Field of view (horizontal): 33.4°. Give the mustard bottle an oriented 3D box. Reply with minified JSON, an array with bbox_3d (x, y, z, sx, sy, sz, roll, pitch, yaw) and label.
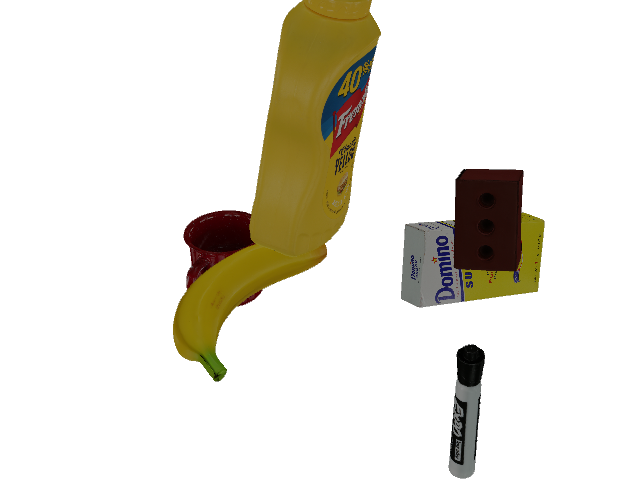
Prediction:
[{"bbox_3d":[0.000,-0.090,0.678,0.058,0.192,0.096,22,35,16],"label":"mustard bottle"}]

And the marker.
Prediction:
[{"bbox_3d":[0.101,0.118,0.737,0.020,0.121,0.020,-1,38,1],"label":"marker"}]

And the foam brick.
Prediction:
[{"bbox_3d":[0.139,-0.017,0.883,0.053,0.078,0.051,2,15,14],"label":"foam brick"}]

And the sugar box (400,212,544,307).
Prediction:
[{"bbox_3d":[0.180,0.022,1.251,0.175,0.093,0.048,-7,17,-31],"label":"sugar box"}]

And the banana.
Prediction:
[{"bbox_3d":[-0.063,0.043,0.844,0.069,0.037,0.197,31,39,7],"label":"banana"}]

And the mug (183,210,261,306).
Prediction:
[{"bbox_3d":[-0.113,0.029,1.220,0.093,0.081,0.117,15,37,25],"label":"mug"}]
